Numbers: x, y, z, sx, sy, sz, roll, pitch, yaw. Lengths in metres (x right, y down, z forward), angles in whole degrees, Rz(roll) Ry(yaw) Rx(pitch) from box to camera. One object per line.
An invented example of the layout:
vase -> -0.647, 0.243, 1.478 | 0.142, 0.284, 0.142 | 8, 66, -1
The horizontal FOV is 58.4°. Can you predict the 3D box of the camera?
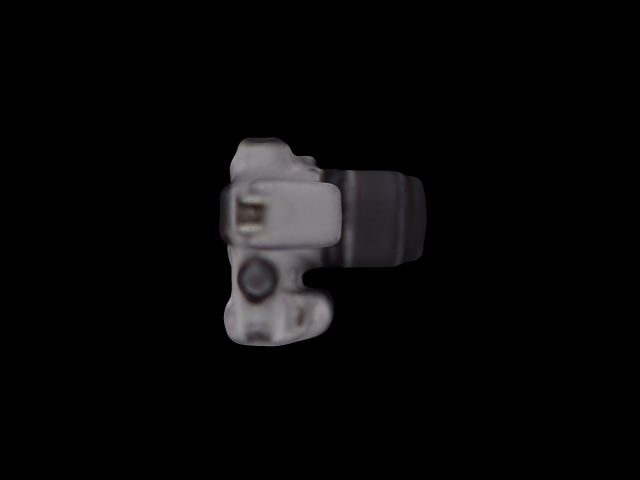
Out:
camera -> 0.004, 0.001, 0.400 | 0.137, 0.100, 0.143 | 0, 90, 0
